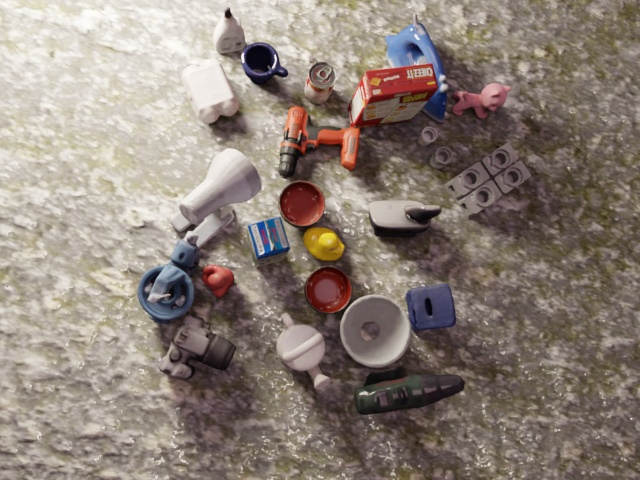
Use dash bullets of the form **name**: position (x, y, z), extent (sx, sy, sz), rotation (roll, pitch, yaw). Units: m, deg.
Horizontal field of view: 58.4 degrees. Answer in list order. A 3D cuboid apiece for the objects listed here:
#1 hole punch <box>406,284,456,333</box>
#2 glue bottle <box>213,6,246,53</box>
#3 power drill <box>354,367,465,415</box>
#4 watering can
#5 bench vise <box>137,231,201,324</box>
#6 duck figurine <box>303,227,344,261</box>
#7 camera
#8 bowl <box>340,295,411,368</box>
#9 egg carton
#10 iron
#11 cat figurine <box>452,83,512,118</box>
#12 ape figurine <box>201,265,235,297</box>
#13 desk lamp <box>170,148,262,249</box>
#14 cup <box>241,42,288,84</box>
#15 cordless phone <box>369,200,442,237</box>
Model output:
- **hole punch**: position (0.263, 0.163, 1.364), extent (0.101, 0.091, 0.109), rotation (-7, 82, -9)
- **glue bottle**: position (-0.215, -0.500, 1.353), extent (0.078, 0.173, 0.037), rotation (-11, 83, -9)
- **power drill**: position (0.180, 0.329, 1.267), extent (0.230, 0.208, 0.075), rotation (-11, 83, -10)
- **watering can**: position (-0.034, 0.241, 1.256), extent (0.173, 0.194, 0.101), rotation (39, 78, -1)
- **bench vise**: position (-0.327, 0.075, 1.225), extent (0.121, 0.219, 0.207), rotation (5, 81, -7)
- **duck figurine**: position (0.012, 0.005, 1.354), extent (0.104, 0.086, 0.077), rotation (30, 78, -3)
- **camera**: position (-0.265, 0.251, 1.268), extent (0.137, 0.100, 0.143), rotation (26, 79, -4)
- **bowl**: position (0.124, 0.213, 1.344), extent (0.167, 0.074, 0.167), rotation (1, 81, -8)
- **egg carton**: position (-0.265, -0.358, 1.377), extent (0.107, 0.069, 0.150), rotation (-24, 86, -11)
- **iron**: position (0.268, -0.430, 1.429), extent (0.119, 0.141, 0.258), rotation (-26, 86, -11)
- **cat figurine**: position (0.414, -0.362, 1.452), extent (0.128, 0.117, 0.067), rotation (3, 81, -8)
- **ape figurine**: position (-0.232, 0.091, 1.302), extent (0.076, 0.092, 0.078), rotation (-6, 82, -9)
- **desk lamp**: position (-0.233, -0.087, 1.267), extent (0.203, 0.213, 0.118), rotation (-44, 89, -12)
- **cup**: position (-0.133, -0.414, 1.392), extent (0.118, 0.095, 0.092), rotation (23, 79, -4)
- **cordless phone**: position (0.198, -0.064, 1.341), extent (0.147, 0.185, 0.094), rotation (-3, 82, -8)
